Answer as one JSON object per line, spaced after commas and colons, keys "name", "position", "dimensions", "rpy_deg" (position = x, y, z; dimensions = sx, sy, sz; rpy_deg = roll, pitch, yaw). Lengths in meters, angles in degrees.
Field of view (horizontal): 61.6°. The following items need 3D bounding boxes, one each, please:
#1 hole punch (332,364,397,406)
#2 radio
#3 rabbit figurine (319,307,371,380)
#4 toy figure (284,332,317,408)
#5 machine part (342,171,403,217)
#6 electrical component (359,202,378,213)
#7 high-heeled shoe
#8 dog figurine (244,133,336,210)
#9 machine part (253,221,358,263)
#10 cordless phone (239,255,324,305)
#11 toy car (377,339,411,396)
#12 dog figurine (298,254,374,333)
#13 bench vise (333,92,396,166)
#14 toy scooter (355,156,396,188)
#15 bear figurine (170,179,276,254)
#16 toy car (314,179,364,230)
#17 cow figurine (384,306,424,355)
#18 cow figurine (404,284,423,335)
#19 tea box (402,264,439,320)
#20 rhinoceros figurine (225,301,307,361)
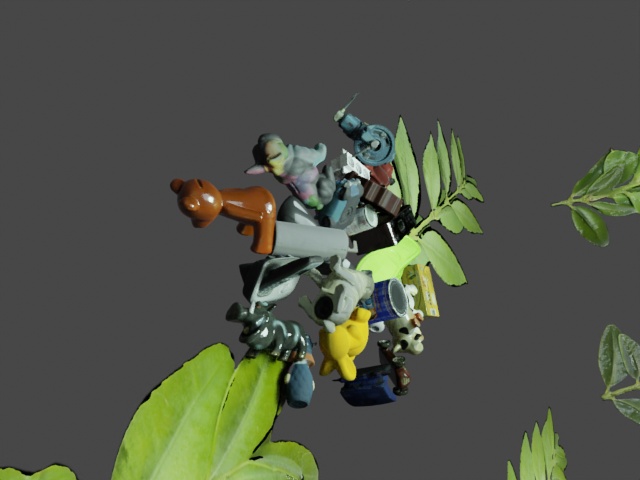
{"name": "hole punch", "position": [0.112, 0.344, 1.249], "dimensions": [0.115, 0.142, 0.092], "rpy_deg": [16, 64, -68]}
{"name": "radio", "position": [0.189, -0.033, 1.561], "dimensions": [0.229, 0.131, 0.073], "rpy_deg": [-37, 107, -58]}
{"name": "rabbit figurine", "position": [0.037, 0.227, 1.201], "dimensions": [0.173, 0.122, 0.162], "rpy_deg": [19, 80, -76]}
{"name": "toy figure", "position": [-0.043, 0.266, 1.111], "dimensions": [0.064, 0.058, 0.154], "rpy_deg": [50, 31, -42]}
{"name": "machine part", "position": [0.139, -0.125, 1.462], "dimensions": [0.179, 0.180, 0.056], "rpy_deg": [28, 92, -49]}
{"name": "electrical component", "position": [0.151, -0.116, 1.628], "dimensions": [0.102, 0.045, 0.078], "rpy_deg": [54, 34, -27]}
{"name": "high-heeled shoe", "position": [-0.003, -0.004, 1.277], "dimensions": [0.248, 0.086, 0.145], "rpy_deg": [23, 62, -38]}
{"name": "dog figurine", "position": [-0.071, -0.153, 1.244], "dimensions": [0.219, 0.109, 0.191], "rpy_deg": [-16, 90, -55]}
{"name": "machine part", "position": [-0.028, 0.006, 1.169], "dimensions": [0.243, 0.079, 0.079], "rpy_deg": [8, 63, -22]}
{"name": "cordless phone", "position": [-0.055, 0.061, 1.074], "dimensions": [0.146, 0.184, 0.088], "rpy_deg": [0, 70, -58]}
{"name": "toy car", "position": [0.187, 0.317, 1.362], "dimensions": [0.202, 0.053, 0.089], "rpy_deg": [-134, -145, -80]}
{"name": "dog figurine", "position": [0.059, 0.131, 1.172], "dimensions": [0.190, 0.121, 0.172], "rpy_deg": [27, 64, -47]}
{"name": "bench vise", "position": [0.132, -0.299, 1.552], "dimensions": [0.223, 0.129, 0.241], "rpy_deg": [50, 11, -9]}
{"name": "toy scooter", "position": [0.186, -0.203, 1.678], "dimensions": [0.184, 0.075, 0.135], "rpy_deg": [-3, 53, -56]}
{"name": "bear figurine", "position": [-0.185, -0.048, 1.017], "dimensions": [0.196, 0.120, 0.131], "rpy_deg": [-4, 121, -33]}
{"name": "toy car", "position": [0.035, -0.095, 1.371], "dimensions": [0.103, 0.161, 0.109], "rpy_deg": [34, 31, 25]}
{"name": "cow figurine", "position": [0.221, 0.238, 1.502], "dimensions": [0.195, 0.127, 0.085], "rpy_deg": [54, 30, 0]}
{"name": "cow figurine", "position": [0.253, 0.214, 1.595], "dimensions": [0.098, 0.068, 0.167], "rpy_deg": [16, 58, -48]}
{"name": "tea box", "position": [0.320, 0.168, 1.724], "dimensions": [0.098, 0.068, 0.169], "rpy_deg": [19, 58, -54]}
{"name": "rhinoceros figurine", "position": [-0.099, 0.174, 1.040], "dimensions": [0.190, 0.073, 0.112], "rpy_deg": [28, 60, -41]}
